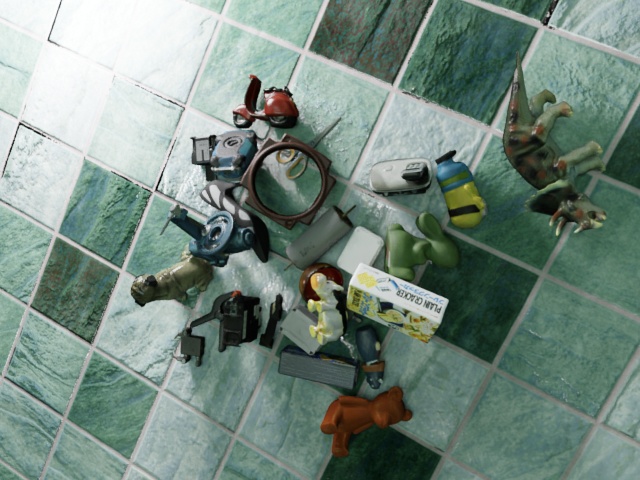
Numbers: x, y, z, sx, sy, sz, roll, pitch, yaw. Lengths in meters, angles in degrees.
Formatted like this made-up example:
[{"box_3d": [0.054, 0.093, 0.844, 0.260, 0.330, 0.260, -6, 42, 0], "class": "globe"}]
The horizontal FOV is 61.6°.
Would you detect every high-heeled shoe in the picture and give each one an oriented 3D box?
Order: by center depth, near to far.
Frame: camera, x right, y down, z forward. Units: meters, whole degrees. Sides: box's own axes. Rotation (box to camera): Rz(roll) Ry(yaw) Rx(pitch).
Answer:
[{"box_3d": [-0.225, -0.044, 1.393, 0.145, 0.086, 0.248, -18, 84, 19], "class": "high-heeled shoe"}]

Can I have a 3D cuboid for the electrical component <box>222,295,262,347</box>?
[{"box_3d": [-0.196, 0.203, 1.368, 0.058, 0.134, 0.114, 7, 92, 16], "class": "electrical component"}]

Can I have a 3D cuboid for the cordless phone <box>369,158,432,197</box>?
[{"box_3d": [0.178, -0.141, 1.219, 0.147, 0.184, 0.088, -3, 97, 16], "class": "cordless phone"}]

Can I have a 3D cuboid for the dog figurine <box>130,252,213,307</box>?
[{"box_3d": [-0.376, 0.099, 1.385, 0.172, 0.190, 0.121, -44, 82, 12], "class": "dog figurine"}]

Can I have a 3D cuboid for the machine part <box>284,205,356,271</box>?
[{"box_3d": [-0.003, -0.004, 1.331, 0.243, 0.079, 0.079, -41, 82, 13], "class": "machine part"}]

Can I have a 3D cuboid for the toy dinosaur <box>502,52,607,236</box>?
[{"box_3d": [0.479, -0.194, 1.172, 0.192, 0.131, 0.405, -36, 77, 14], "class": "toy dinosaur"}]

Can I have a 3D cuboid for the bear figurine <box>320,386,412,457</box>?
[{"box_3d": [0.117, 0.435, 1.303, 0.196, 0.132, 0.120, -10, 116, 20], "class": "bear figurine"}]

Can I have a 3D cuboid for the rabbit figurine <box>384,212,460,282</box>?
[{"box_3d": [0.241, 0.018, 1.265, 0.170, 0.121, 0.159, 1, 86, -2], "class": "rabbit figurine"}]

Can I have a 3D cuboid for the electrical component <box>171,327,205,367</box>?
[{"box_3d": [-0.359, 0.291, 1.465, 0.078, 0.045, 0.102, 12, 96, 16], "class": "electrical component"}]

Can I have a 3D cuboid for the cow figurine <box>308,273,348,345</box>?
[{"box_3d": [0.025, 0.157, 1.282, 0.068, 0.098, 0.167, 17, 112, 59], "class": "cow figurine"}]

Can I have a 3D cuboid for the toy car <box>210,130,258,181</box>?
[{"box_3d": [-0.211, -0.203, 1.362, 0.109, 0.102, 0.162, -2, 48, 12], "class": "toy car"}]

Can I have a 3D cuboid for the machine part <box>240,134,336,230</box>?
[{"box_3d": [-0.077, -0.141, 1.310, 0.201, 0.087, 0.201, 32, 92, -5], "class": "machine part"}]

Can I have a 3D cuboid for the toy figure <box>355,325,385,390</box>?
[{"box_3d": [0.128, 0.289, 1.323, 0.058, 0.064, 0.154, -16, 95, -21], "class": "toy figure"}]

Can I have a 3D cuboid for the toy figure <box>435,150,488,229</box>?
[{"box_3d": [0.318, -0.114, 1.236, 0.089, 0.082, 0.180, -28, 90, 27], "class": "toy figure"}]

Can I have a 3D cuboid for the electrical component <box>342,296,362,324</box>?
[{"box_3d": [0.074, 0.166, 1.349, 0.094, 0.021, 0.063, 34, 101, 12], "class": "electrical component"}]

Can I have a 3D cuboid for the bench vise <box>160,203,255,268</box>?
[{"box_3d": [-0.287, -0.018, 1.314, 0.224, 0.240, 0.129, 3, 66, 39], "class": "bench vise"}]

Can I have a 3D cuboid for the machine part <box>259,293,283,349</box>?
[{"box_3d": [-0.121, 0.210, 1.385, 0.039, 0.084, 0.138, 14, 107, -13], "class": "machine part"}]

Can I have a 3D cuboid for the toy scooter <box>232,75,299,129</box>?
[{"box_3d": [-0.137, -0.349, 1.354, 0.184, 0.075, 0.135, 4, 93, 20], "class": "toy scooter"}]

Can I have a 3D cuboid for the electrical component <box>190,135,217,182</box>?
[{"box_3d": [-0.300, -0.215, 1.420, 0.075, 0.047, 0.119, 1, 92, 16], "class": "electrical component"}]

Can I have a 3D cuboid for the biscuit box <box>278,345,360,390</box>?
[{"box_3d": [-0.004, 0.320, 1.360, 0.203, 0.059, 0.062, 9, 97, 15], "class": "biscuit box"}]
